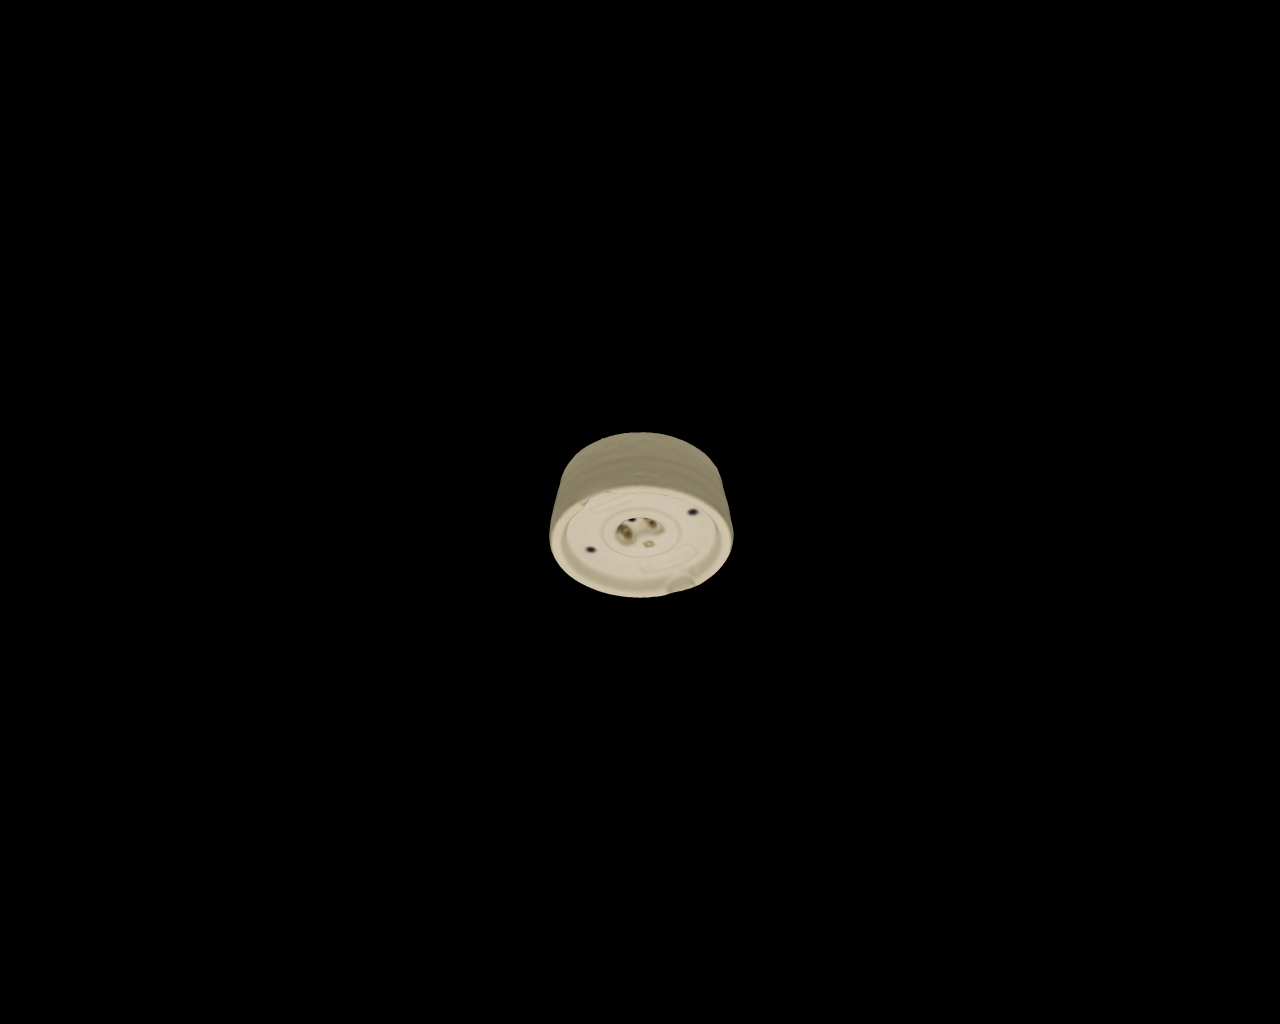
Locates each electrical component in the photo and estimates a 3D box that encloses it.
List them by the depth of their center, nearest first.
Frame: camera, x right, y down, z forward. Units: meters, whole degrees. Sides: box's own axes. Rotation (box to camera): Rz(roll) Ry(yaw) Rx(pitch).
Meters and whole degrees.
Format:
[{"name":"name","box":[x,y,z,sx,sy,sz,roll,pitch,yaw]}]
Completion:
[{"name":"electrical component","box":[0.001,-0.003,0.650,0.108,0.060,0.108,0,-40,0]}]
